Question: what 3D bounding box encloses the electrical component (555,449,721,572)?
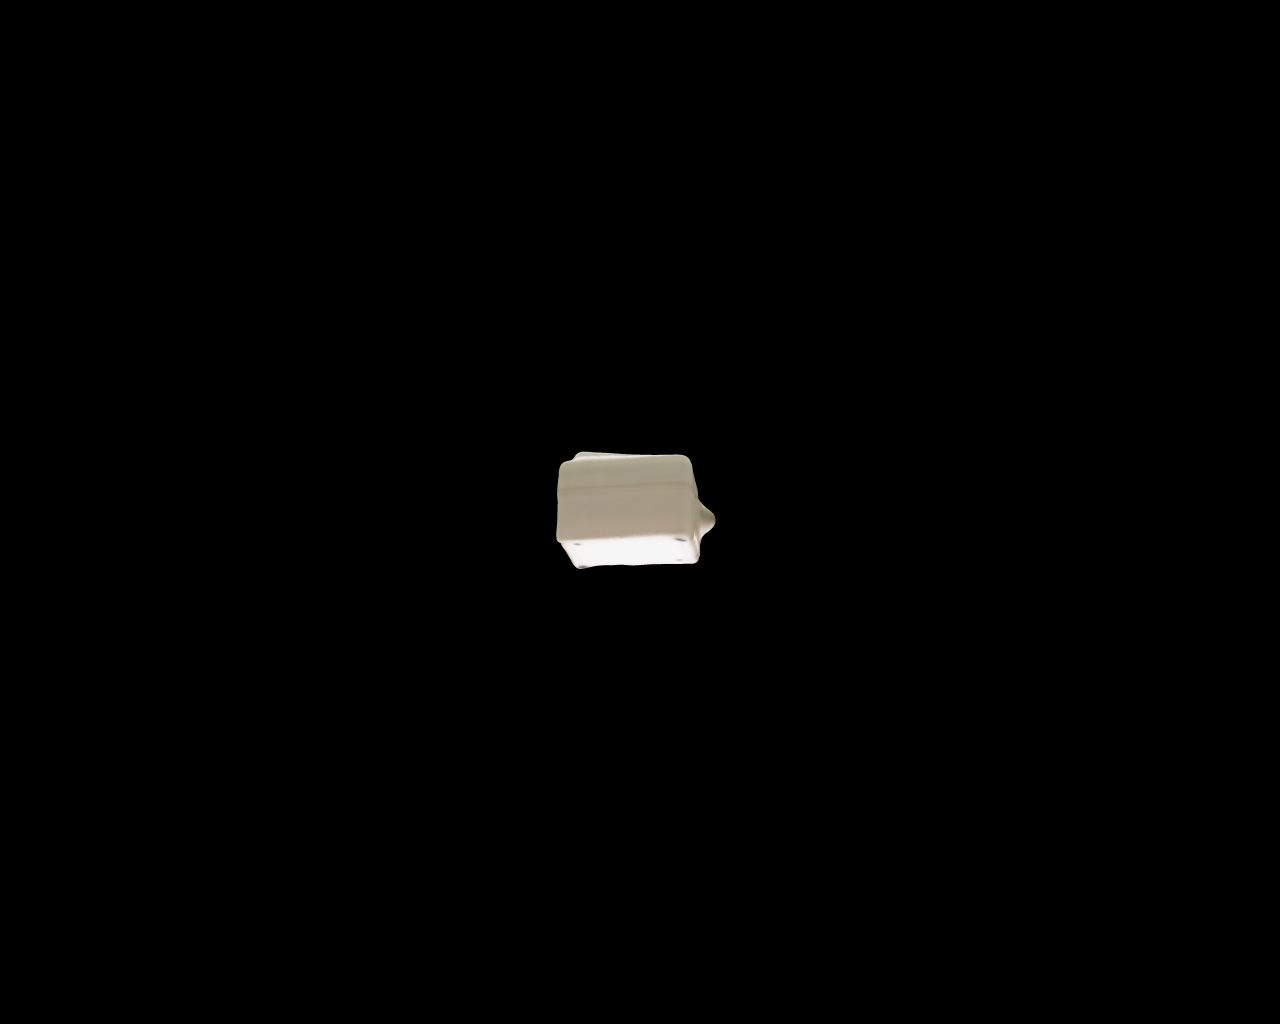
[{"bbox_3d":[0.001,-0.003,0.650,0.096,0.061,0.061,-2,-19,7],"label":"electrical component"}]
